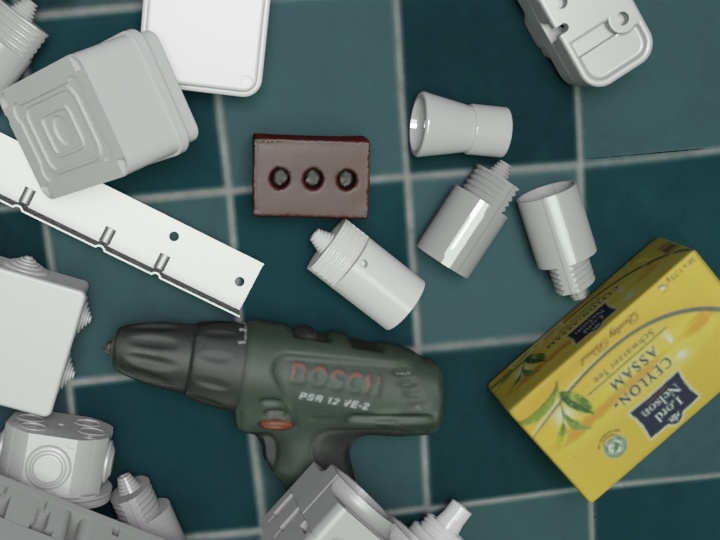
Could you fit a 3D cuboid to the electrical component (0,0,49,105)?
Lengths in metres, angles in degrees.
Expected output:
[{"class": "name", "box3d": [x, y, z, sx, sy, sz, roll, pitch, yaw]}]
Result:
[{"class": "electrical component", "box3d": [-0.233, -0.138, 0.683, 0.043, 0.043, 0.081, 37, 94, -12]}]

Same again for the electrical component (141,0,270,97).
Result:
[{"class": "electrical component", "box3d": [-0.098, -0.171, 0.687, 0.078, 0.057, 0.113, 5, 100, -8]}]

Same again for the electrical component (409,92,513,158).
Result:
[{"class": "electrical component", "box3d": [0.071, -0.096, 0.732, 0.065, 0.044, 0.044, 4, 100, -13]}]

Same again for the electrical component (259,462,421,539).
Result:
[{"class": "electrical component", "box3d": [0.016, 0.196, 0.682, 0.150, 0.089, 0.061, 43, 86, -14]}]

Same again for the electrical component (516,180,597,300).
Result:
[{"class": "electrical component", "box3d": [0.142, -0.017, 0.754, 0.043, 0.043, 0.081, -20, 102, -3]}]

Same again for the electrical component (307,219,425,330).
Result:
[{"class": "electrical component", "box3d": [0.000, 0.000, 0.739, 0.081, 0.043, 0.043, 38, 94, -12]}]

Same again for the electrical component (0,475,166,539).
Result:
[{"class": "electrical component", "box3d": [-0.205, 0.201, 0.681, 0.186, 0.060, 0.105, 28, 125, -22]}]

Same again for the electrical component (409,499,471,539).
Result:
[{"class": "electrical component", "box3d": [0.056, 0.196, 0.783, 0.048, 0.048, 0.062, 39, 87, -12]}]

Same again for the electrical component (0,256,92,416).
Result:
[{"class": "electrical component", "box3d": [-0.234, 0.039, 0.713, 0.100, 0.048, 0.099, 17, 98, -10]}]

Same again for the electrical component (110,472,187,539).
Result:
[{"class": "electrical component", "box3d": [-0.150, 0.179, 0.753, 0.043, 0.043, 0.081, -21, 102, -3]}]

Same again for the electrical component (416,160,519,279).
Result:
[{"class": "electrical component", "box3d": [0.079, -0.039, 0.742, 0.043, 0.043, 0.081, 32, 95, -12]}]

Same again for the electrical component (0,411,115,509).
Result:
[{"class": "electrical component", "box3d": [-0.204, 0.127, 0.719, 0.080, 0.080, 0.051, 10, 94, -9]}]

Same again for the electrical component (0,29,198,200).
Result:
[{"class": "electrical component", "box3d": [-0.161, -0.095, 0.663, 0.057, 0.113, 0.078, -33, 106, -40]}]

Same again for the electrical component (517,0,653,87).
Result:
[{"class": "electrical component", "box3d": [0.145, -0.172, 0.717, 0.054, 0.059, 0.095, -33, 103, 0]}]
